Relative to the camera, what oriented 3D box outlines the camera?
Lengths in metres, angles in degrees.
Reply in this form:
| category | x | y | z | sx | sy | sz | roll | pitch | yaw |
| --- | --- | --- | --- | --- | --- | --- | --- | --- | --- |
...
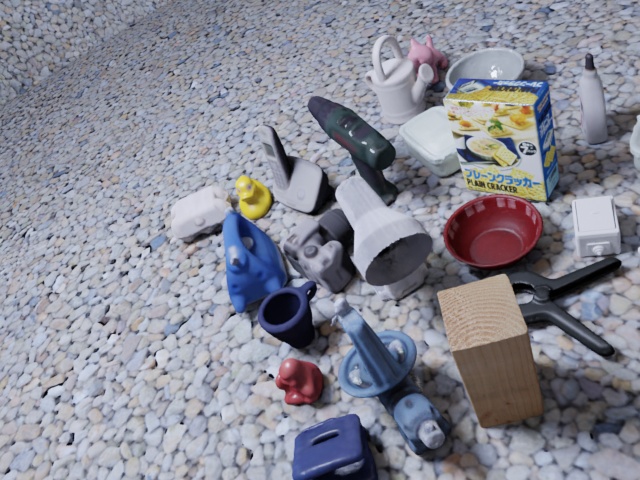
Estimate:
| category | x | y | z | sx | sy | sz | roll | pitch | yaw |
| --- | --- | --- | --- | --- | --- | --- | --- | --- | --- |
| camera | 0.010 | 0.004 | 1.075 | 0.137 | 0.101 | 0.142 | -45 | 44 | -17 |

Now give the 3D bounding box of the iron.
| category | x | y | z | sx | sy | sz | roll | pitch | yaw |
| --- | --- | --- | --- | --- | --- | --- | --- | --- | --- |
| iron | -0.153 | 0.011 | 1.124 | 0.118 | 0.142 | 0.257 | -25 | 42 | 4 |

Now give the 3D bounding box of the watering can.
| category | x | y | z | sx | sy | sz | roll | pitch | yaw |
| --- | --- | --- | --- | --- | --- | --- | --- | --- | --- |
| watering can | 0.173 | -0.365 | 1.277 | 0.172 | 0.195 | 0.101 | -4 | 48 | 25 |

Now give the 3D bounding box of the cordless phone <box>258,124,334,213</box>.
| category | x | y | z | sx | sy | sz | roll | pitch | yaw |
| --- | --- | --- | --- | --- | --- | --- | --- | --- | --- |
| cordless phone | -0.061 | -0.153 | 1.203 | 0.147 | 0.185 | 0.094 | 22 | 62 | 41 |

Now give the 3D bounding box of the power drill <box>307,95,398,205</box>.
| category | x | y | z | sx | sy | sz | roll | pitch | yaw |
| --- | --- | --- | --- | --- | --- | --- | --- | --- | --- |
| power drill | 0.073 | -0.169 | 1.129 | 0.076 | 0.209 | 0.228 | -39 | 43 | -11 |

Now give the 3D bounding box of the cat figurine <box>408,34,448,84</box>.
| category | x | y | z | sx | sy | sz | roll | pitch | yaw |
| --- | --- | --- | --- | --- | --- | --- | --- | --- | --- |
| cat figurine | 0.248 | -0.434 | 1.361 | 0.067 | 0.118 | 0.128 | 5 | 52 | 32 |

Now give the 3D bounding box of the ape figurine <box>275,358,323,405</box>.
| category | x | y | z | sx | sy | sz | roll | pitch | yaw |
| --- | --- | --- | --- | --- | --- | --- | --- | --- | --- |
| ape figurine | -0.037 | 0.217 | 0.899 | 0.076 | 0.092 | 0.077 | -41 | 44 | -13 |

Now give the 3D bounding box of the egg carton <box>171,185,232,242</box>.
| category | x | y | z | sx | sy | sz | roll | pitch | yaw |
| --- | --- | --- | --- | --- | --- | --- | --- | --- | --- |
| egg carton | -0.270 | -0.059 | 1.309 | 0.150 | 0.070 | 0.107 | -24 | 42 | 5 |

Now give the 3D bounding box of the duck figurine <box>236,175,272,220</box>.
| category | x | y | z | sx | sy | sz | roll | pitch | yaw |
| --- | --- | --- | --- | --- | --- | --- | --- | --- | --- |
| duck figurine | -0.157 | -0.109 | 1.284 | 0.077 | 0.086 | 0.104 | -17 | 43 | 13 |

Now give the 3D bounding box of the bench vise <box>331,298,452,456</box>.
| category | x | y | z | sx | sy | sz | roll | pitch | yaw |
| --- | --- | --- | --- | --- | --- | --- | --- | --- | --- |
| bench vise | 0.098 | 0.174 | 0.773 | 0.206 | 0.220 | 0.122 | 25 | 64 | 42 |

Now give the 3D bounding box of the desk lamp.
| category | x | y | z | sx | sy | sz | roll | pitch | yaw |
| --- | --- | --- | --- | --- | --- | --- | --- | --- | --- |
| desk lamp | 0.101 | 0.007 | 0.939 | 0.118 | 0.214 | 0.202 | -31 | 42 | -2 |

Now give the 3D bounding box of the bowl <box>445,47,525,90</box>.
| category | x | y | z | sx | sy | sz | roll | pitch | yaw |
| --- | --- | --- | --- | --- | --- | --- | --- | --- | --- |
| bowl | 0.361 | -0.340 | 1.241 | 0.167 | 0.075 | 0.167 | -15 | 44 | 15 |

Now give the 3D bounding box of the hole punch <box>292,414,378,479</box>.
| category | x | y | z | sx | sy | sz | roll | pitch | yaw |
| --- | --- | --- | --- | --- | --- | --- | --- | --- | --- |
| hole punch | 0.013 | 0.295 | 0.798 | 0.108 | 0.091 | 0.101 | -23 | 42 | 6 |

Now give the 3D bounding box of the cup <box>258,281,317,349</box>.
| category | x | y | z | sx | sy | sz | roll | pitch | yaw |
| --- | --- | --- | --- | --- | --- | --- | --- | --- | --- |
| cup | -0.038 | 0.132 | 0.980 | 0.118 | 0.095 | 0.091 | -45 | 44 | -17 |

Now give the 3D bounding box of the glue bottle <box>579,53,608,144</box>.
| category | x | y | z | sx | sy | sz | roll | pitch | yaw |
| --- | --- | --- | --- | --- | --- | --- | --- | --- | --- |
| glue bottle | 0.484 | -0.258 | 1.023 | 0.037 | 0.174 | 0.078 | -13 | 45 | 17 |
